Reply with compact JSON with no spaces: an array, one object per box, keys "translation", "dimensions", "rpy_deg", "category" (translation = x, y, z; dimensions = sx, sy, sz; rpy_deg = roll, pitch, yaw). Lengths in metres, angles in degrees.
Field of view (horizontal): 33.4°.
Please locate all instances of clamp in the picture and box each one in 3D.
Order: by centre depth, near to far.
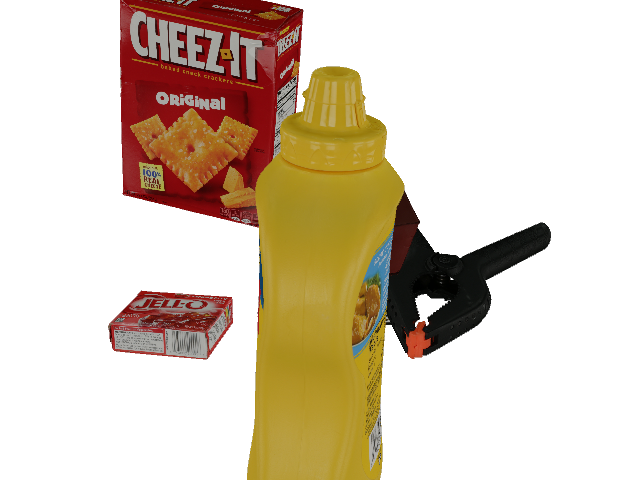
[{"translation":[0.100,0.026,0.950],"dimensions":[0.165,0.036,0.209],"rpy_deg":[15,38,20],"category":"clamp"}]

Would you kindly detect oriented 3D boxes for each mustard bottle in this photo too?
[{"translation":[0.002,0.024,0.437],"dimensions":[0.058,0.192,0.096],"rpy_deg":[8,25,10],"category":"mustard bottle"}]

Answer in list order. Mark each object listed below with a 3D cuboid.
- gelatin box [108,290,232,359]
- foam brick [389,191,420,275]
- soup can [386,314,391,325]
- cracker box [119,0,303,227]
[{"translation":[-0.128,0.071,0.926],"dimensions":[0.089,0.030,0.073],"rpy_deg":[4,21,13],"category":"gelatin box"},{"translation":[0.012,-0.008,0.664],"dimensions":[0.078,0.053,0.051],"rpy_deg":[-9,-37,-21],"category":"foam brick"},{"translation":[0.072,0.035,1.195],"dimensions":[0.068,0.102,0.068],"rpy_deg":[2,27,-1],"category":"soup can"},{"translation":[-0.110,-0.130,1.043],"dimensions":[0.164,0.214,0.072],"rpy_deg":[14,33,14],"category":"cracker box"}]
